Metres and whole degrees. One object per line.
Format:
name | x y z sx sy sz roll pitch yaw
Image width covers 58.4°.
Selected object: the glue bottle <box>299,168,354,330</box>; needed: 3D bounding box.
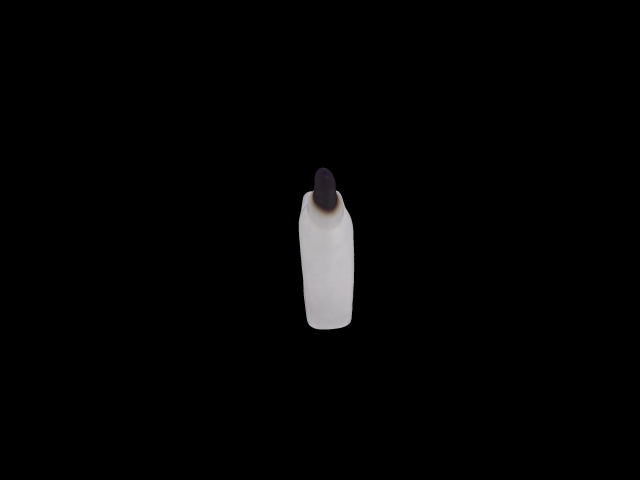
glue bottle | 0.004 0.001 0.400 0.037 0.173 0.078 -6 63 -3
